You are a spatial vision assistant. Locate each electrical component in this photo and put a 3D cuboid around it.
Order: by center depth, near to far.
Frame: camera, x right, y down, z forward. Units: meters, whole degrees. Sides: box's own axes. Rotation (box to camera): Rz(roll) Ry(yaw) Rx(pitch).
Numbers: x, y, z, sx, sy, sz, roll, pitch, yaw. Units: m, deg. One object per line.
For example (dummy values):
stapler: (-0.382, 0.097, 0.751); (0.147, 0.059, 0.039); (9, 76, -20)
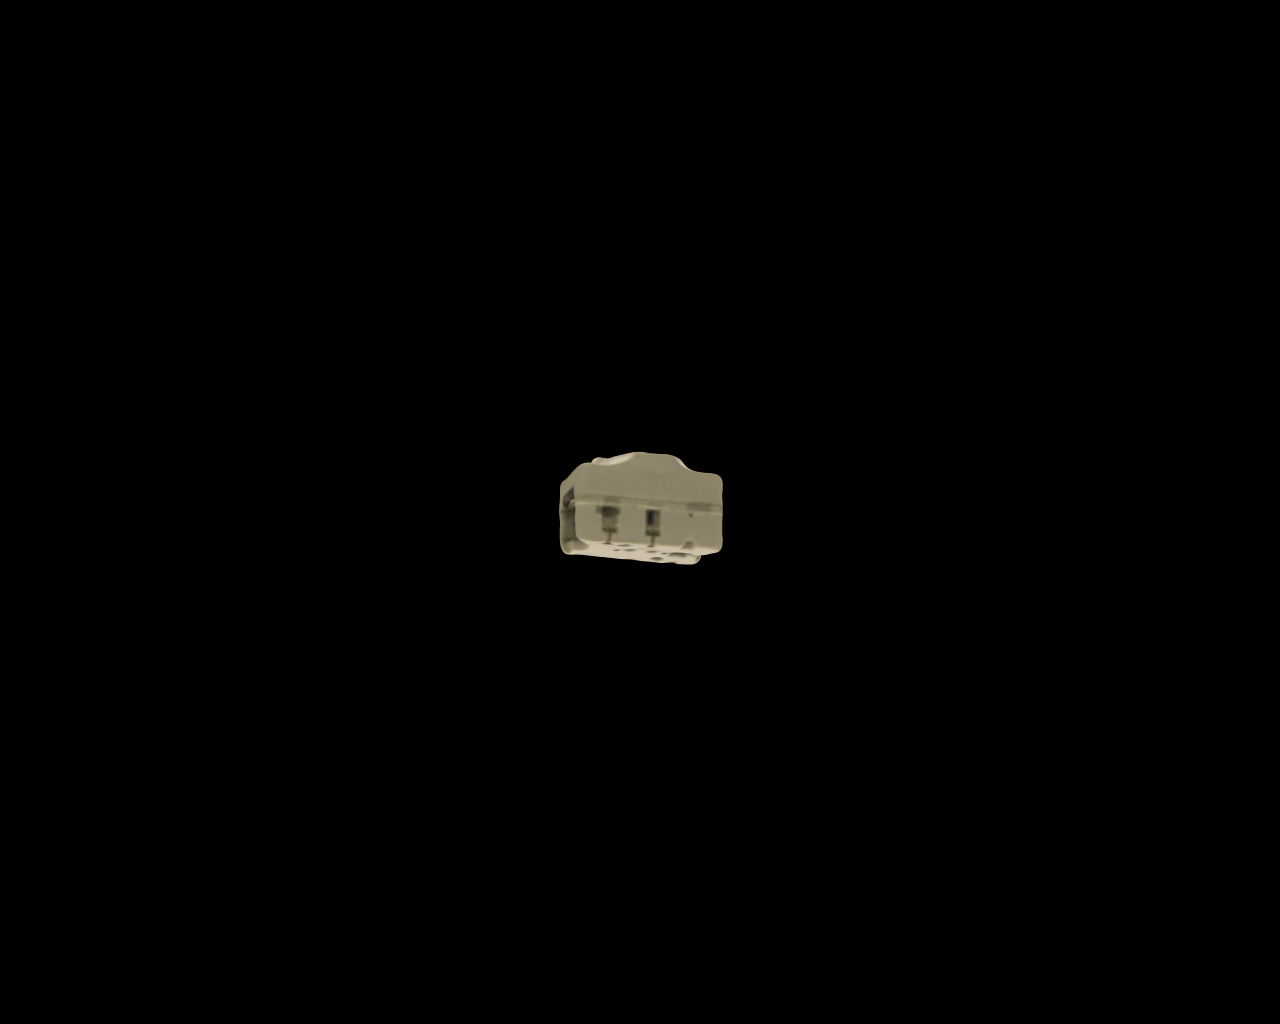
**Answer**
electrical component: (0.001, -0.003, 0.650); (0.089, 0.056, 0.050); (5, -15, -18)
